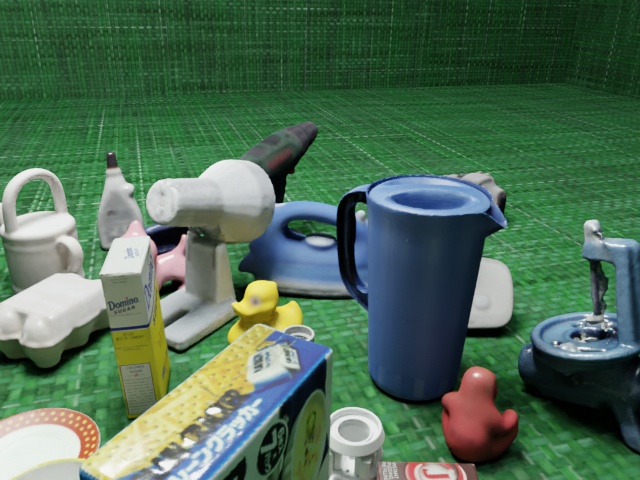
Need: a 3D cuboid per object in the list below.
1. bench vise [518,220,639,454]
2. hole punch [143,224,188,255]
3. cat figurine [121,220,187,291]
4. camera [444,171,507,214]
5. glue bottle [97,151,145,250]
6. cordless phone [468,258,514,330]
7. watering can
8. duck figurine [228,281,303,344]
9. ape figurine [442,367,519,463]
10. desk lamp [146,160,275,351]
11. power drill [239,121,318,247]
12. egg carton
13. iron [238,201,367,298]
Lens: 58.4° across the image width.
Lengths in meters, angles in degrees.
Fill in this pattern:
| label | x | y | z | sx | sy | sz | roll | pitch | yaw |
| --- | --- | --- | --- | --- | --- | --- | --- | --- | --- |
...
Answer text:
| label | x | y | z | sx | sy | sz | roll | pitch | yaw |
| --- | --- | --- | --- | --- | --- | --- | --- | --- | --- |
| bench vise | 0.323 | 0.095 | 0.596 | 0.206 | 0.220 | 0.122 | 13 | 26 | 25 |
| hole punch | -0.258 | -0.002 | 0.948 | 0.109 | 0.091 | 0.100 | -14 | 28 | -32 |
| cat figurine | -0.250 | 0.027 | 0.847 | 0.128 | 0.118 | 0.067 | -14 | 28 | -30 |
| camera | 0.282 | -0.083 | 1.150 | 0.137 | 0.101 | 0.142 | -20 | 32 | -40 |
| glue bottle | -0.350 | -0.068 | 0.991 | 0.078 | 0.173 | 0.037 | -4 | 24 | -12 |
| cordless phone | 0.194 | 0.029 | 0.783 | 0.147 | 0.185 | 0.094 | 1 | 24 | 1 |
| watering can | -0.409 | -0.008 | 0.824 | 0.172 | 0.194 | 0.101 | 4 | 24 | 7 |
| duck figurine | -0.071 | 0.093 | 0.746 | 0.105 | 0.086 | 0.077 | -14 | 28 | -31 |
| ape figurine | 0.159 | 0.169 | 0.576 | 0.077 | 0.092 | 0.076 | 22 | 31 | 39 |
| desk lamp | -0.157 | 0.006 | 0.782 | 0.117 | 0.214 | 0.204 | 14 | 27 | 27 |
| power drill | -0.074 | -0.090 | 1.014 | 0.075 | 0.208 | 0.230 | 14 | 27 | 27 |
| egg carton | -0.338 | 0.098 | 0.740 | 0.107 | 0.069 | 0.150 | 10 | 25 | 18 |
| iron | 0.008 | 0.003 | 0.887 | 0.258 | 0.141 | 0.118 | 4 | 24 | 6 |
